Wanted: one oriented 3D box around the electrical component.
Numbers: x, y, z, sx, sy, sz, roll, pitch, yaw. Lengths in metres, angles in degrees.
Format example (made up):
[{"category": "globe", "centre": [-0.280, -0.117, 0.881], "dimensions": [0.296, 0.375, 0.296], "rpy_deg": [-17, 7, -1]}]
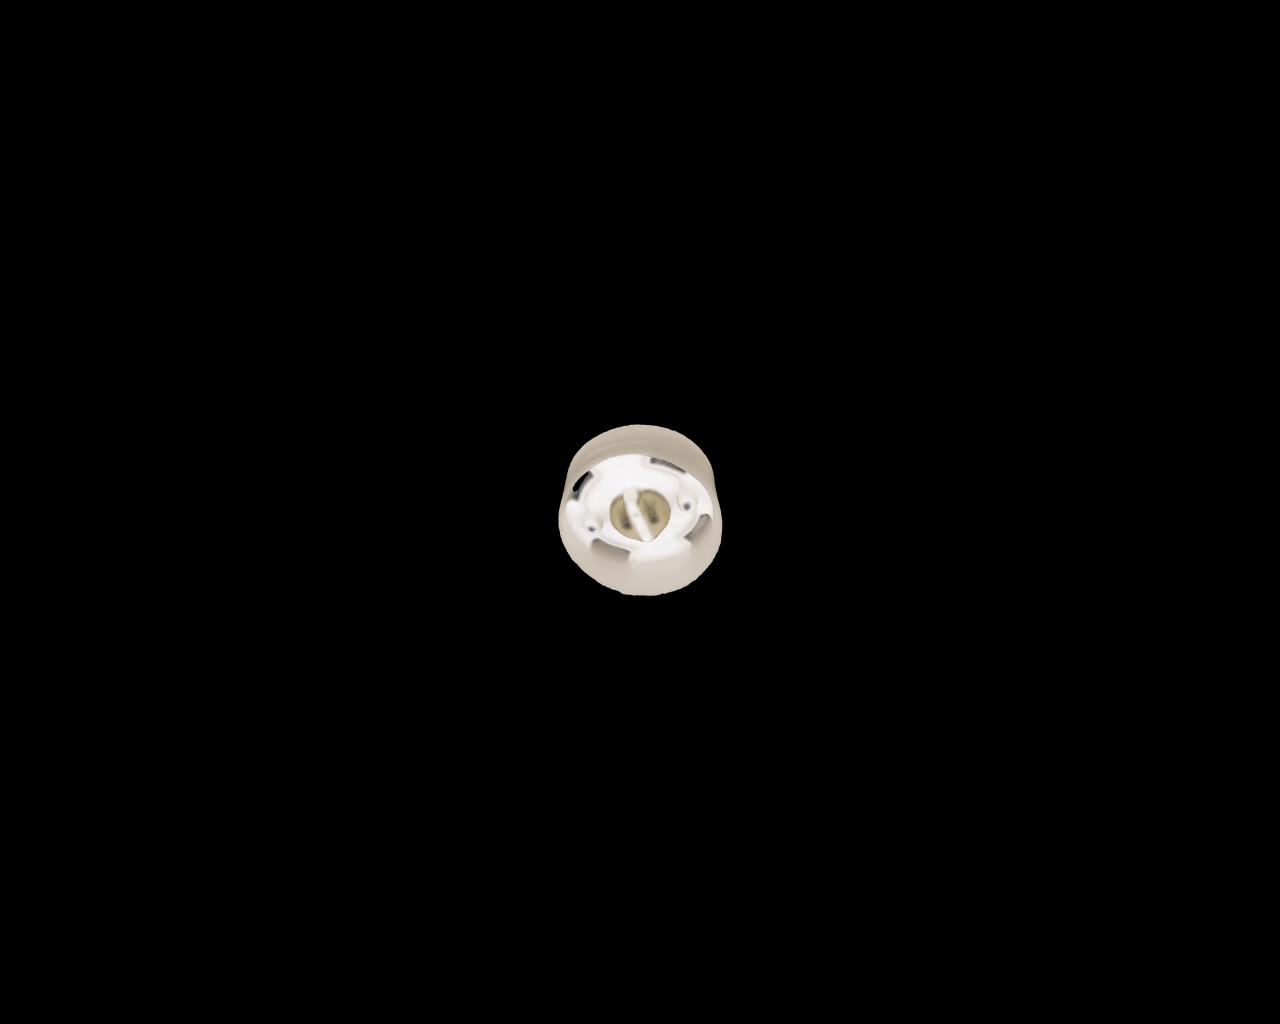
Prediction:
[{"category": "electrical component", "centre": [0.001, -0.003, 0.650], "dimensions": [0.099, 0.099, 0.064], "rpy_deg": [0, 44, 0]}]
